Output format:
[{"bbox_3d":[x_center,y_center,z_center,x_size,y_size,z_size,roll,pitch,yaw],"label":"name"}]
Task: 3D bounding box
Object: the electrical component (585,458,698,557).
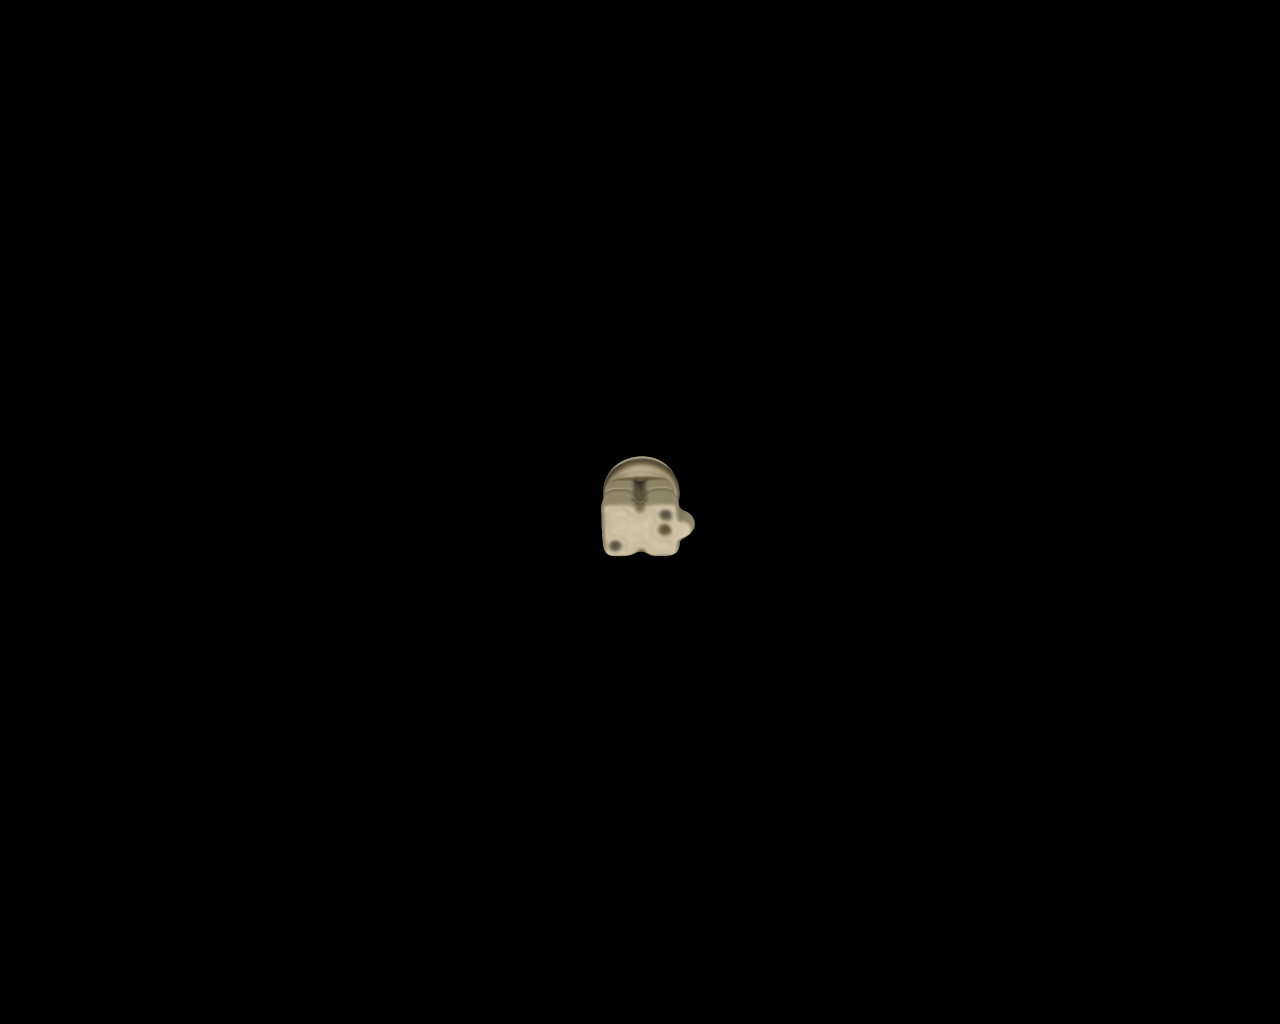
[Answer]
[{"bbox_3d":[0.001,-0.003,0.650,0.066,0.048,0.055,0,29,0],"label":"electrical component"}]
